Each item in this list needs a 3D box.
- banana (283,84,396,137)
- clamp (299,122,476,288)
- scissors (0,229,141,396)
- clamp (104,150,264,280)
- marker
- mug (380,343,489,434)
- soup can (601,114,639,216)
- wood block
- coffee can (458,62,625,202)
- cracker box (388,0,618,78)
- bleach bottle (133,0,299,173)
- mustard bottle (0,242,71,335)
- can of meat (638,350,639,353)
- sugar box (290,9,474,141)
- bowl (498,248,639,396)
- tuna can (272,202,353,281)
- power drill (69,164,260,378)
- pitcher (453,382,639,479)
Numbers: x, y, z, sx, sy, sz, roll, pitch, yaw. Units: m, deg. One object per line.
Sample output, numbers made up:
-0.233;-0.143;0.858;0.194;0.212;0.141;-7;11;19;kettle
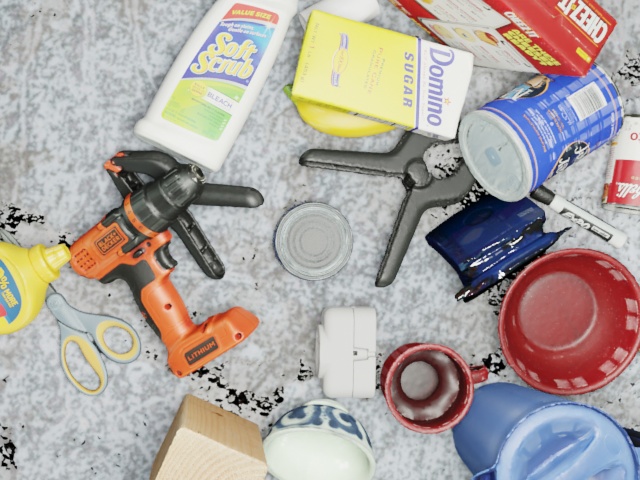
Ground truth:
0.062;-0.149;1.148;0.197;0.037;0.069;-9;91;-5;banana
0.101;-0.056;1.136;0.209;0.036;0.164;-24;88;-14;clamp
-0.259;0.066;1.133;0.096;0.016;0.202;-21;92;-6;scissors
-0.141;-0.046;1.111;0.171;0.039;0.120;38;117;-4;clamp
0.283;-0.028;1.176;0.121;0.020;0.020;30;88;-4;marker
0.120;0.150;1.132;0.117;0.081;0.093;-13;91;-5;mug
0.347;-0.080;1.158;0.068;0.068;0.102;10;88;-5;soup can
-0.112;0.222;1.050;0.091;0.206;0.090;25;88;-5;wood block
0.230;-0.117;1.111;0.140;0.103;0.103;-31;93;-22;coffee can
0.161;-0.238;1.047;0.164;0.214;0.072;34;86;-26;cracker box
-0.098;-0.203;1.122;0.102;0.068;0.251;25;86;-9;bleach bottle
-0.342;0.057;1.094;0.191;0.058;0.096;-28;89;2;mustard bottle
0.414;0.145;1.170;0.102;0.057;0.084;-20;94;-4;can of meat
0.064;-0.169;1.103;0.176;0.048;0.093;14;90;-4;sugar box
0.264;0.083;1.150;0.162;0.055;0.162;-1;100;-6;bowl
-0.008;0.001;1.144;0.086;0.034;0.086;0;90;-5;tuna can
-0.146;0.034;1.092;0.185;0.057;0.187;-34;94;28;power drill
0.220;0.209;1.059;0.149;0.243;0.145;36;87;-5;pitcher
